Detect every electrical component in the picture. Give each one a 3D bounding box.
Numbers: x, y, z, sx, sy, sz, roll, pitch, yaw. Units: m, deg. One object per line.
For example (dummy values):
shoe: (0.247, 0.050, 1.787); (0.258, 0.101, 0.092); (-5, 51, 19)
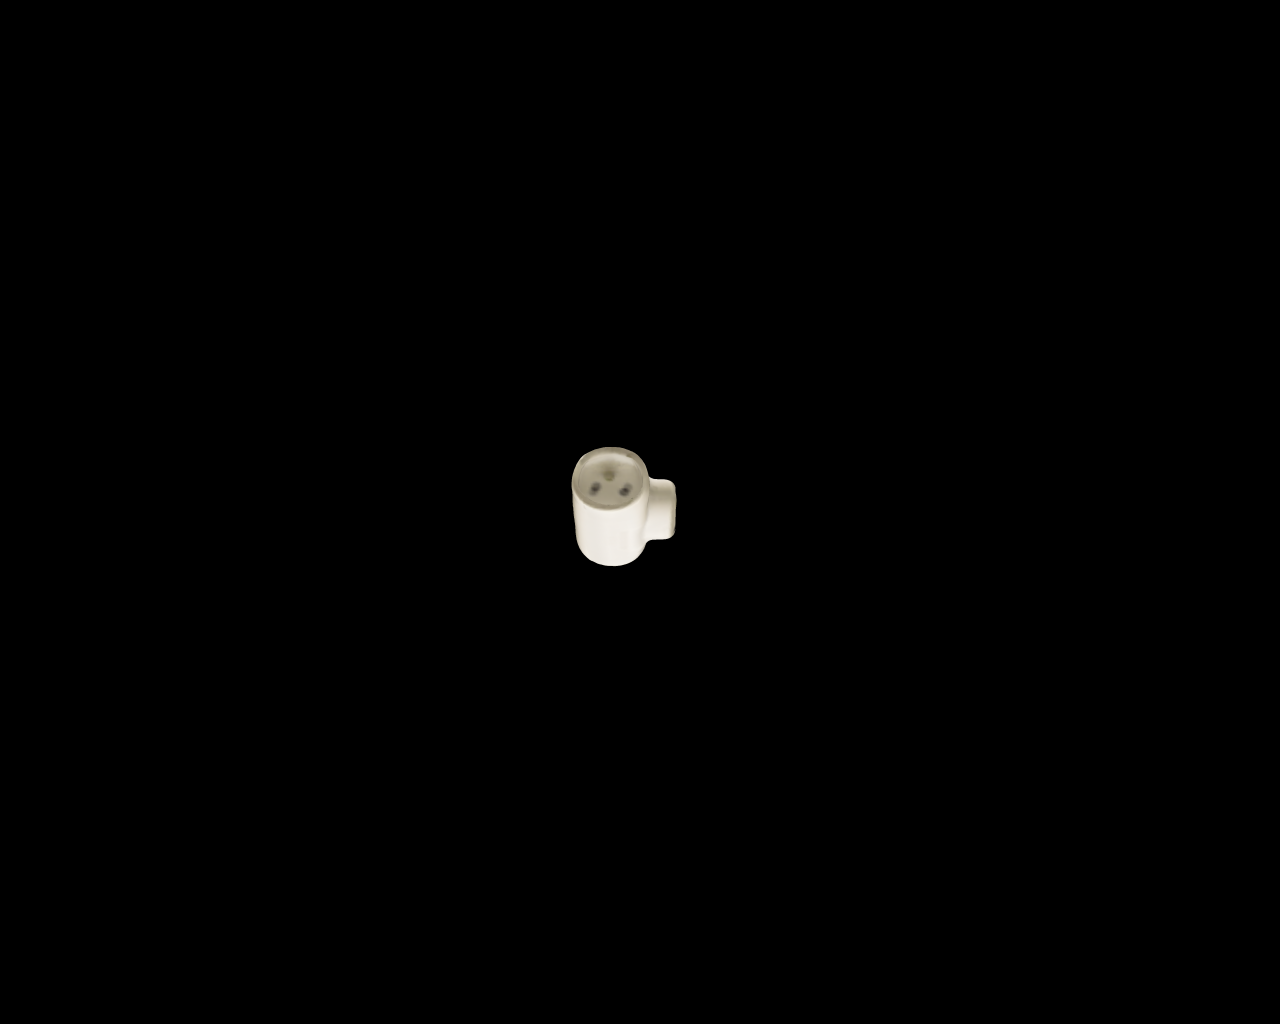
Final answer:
electrical component: (0.001, -0.003, 0.650); (0.079, 0.043, 0.077); (0, -28, 0)
